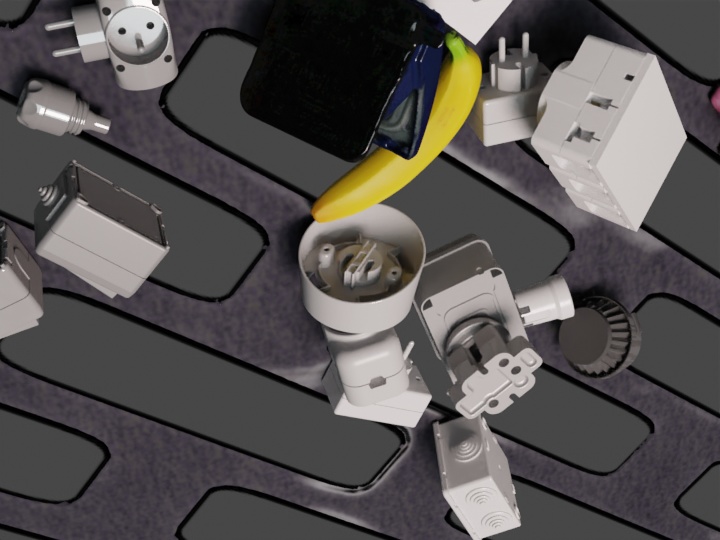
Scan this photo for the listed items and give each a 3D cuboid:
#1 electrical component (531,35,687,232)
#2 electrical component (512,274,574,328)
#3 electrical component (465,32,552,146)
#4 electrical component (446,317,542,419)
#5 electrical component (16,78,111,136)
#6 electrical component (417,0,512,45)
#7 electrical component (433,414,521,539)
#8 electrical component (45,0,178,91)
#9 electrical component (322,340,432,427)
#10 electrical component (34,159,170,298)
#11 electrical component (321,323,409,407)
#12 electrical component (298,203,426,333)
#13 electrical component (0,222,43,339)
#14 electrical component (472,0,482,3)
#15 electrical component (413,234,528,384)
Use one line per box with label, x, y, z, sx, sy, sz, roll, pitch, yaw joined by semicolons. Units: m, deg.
electrical component;0.189;-0.101;0.816;0.089;0.062;0.150;-61;151;-3
electrical component;0.163;0.029;0.958;0.046;0.040;0.040;-17;127;2
electrical component;0.117;-0.143;0.817;0.066;0.047;0.076;-13;127;-9
electrical component;0.104;0.076;0.885;0.078;0.057;0.058;-41;126;12
electrical component;-0.204;-0.109;0.745;0.061;0.035;0.035;16;117;-29
electrical component;0.091;-0.262;0.717;0.105;0.060;0.186;29;111;-32
electrical component;0.112;0.194;1.020;0.048;0.099;0.099;-21;129;13
electrical component;-0.167;-0.160;0.715;0.079;0.044;0.077;-13;127;-9
electrical component;0.022;0.091;0.950;0.083;0.047;0.075;14;118;-26
electrical component;-0.197;-0.030;0.785;0.096;0.061;0.061;31;110;-32
electrical component;0.001;0.057;0.888;0.054;0.095;0.059;-18;127;-5
electrical component;0.000;0.000;0.850;0.099;0.099;0.064;-6;131;-14
electrical component;-0.286;0.021;0.791;0.096;0.061;0.061;-26;128;1
electrical component;0.075;-0.202;0.672;0.048;0.066;0.055;-31;94;5
electrical component;0.092;0.034;0.926;0.078;0.057;0.113;-25;128;0
